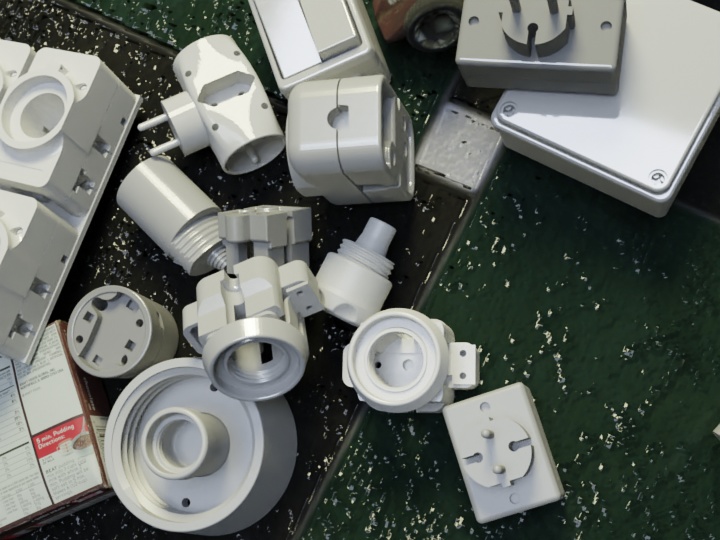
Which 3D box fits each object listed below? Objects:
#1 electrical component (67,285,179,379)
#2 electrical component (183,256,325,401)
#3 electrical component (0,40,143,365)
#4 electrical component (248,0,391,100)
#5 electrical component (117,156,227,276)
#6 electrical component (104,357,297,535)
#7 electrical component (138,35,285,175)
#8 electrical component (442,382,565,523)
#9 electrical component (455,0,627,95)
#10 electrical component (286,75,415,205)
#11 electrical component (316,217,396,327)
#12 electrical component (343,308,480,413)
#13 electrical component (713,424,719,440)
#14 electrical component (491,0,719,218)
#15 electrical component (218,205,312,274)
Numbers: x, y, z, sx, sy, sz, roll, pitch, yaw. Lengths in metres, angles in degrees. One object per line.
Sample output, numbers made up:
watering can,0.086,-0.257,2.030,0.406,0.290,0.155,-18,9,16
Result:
electrical component,-0.143,0.040,0.660,0.055,0.047,0.055,-3,79,14
electrical component,-0.059,0.035,0.594,0.078,0.058,0.057,-22,42,9
electrical component,-0.228,-0.049,0.671,0.105,0.060,0.186,14,74,22
electrical component,-0.025,-0.141,0.656,0.062,0.061,0.096,-22,75,10
electrical component,-0.108,-0.029,0.666,0.081,0.043,0.043,43,92,17
electrical component,-0.097,0.102,0.629,0.108,0.060,0.108,-3,79,14
electrical component,-0.098,-0.096,0.670,0.079,0.043,0.077,-25,74,-10
electrical component,0.075,0.098,0.578,0.047,0.077,0.065,-20,76,10
electrical component,0.092,-0.127,0.554,0.083,0.076,0.047,6,81,16
electrical component,-0.006,-0.072,0.620,0.059,0.095,0.053,-3,79,14
electrical component,0.000,0.000,0.633,0.043,0.043,0.062,26,86,17
electrical component,0.025,0.053,0.609,0.078,0.057,0.058,-1,80,14
electrical component,0.235,0.128,0.543,0.138,0.052,0.073,42,92,17
electrical component,0.148,-0.102,0.607,0.109,0.056,0.108,28,88,18
electrical component,-0.056,-0.008,0.641,0.048,0.066,0.055,5,102,33
